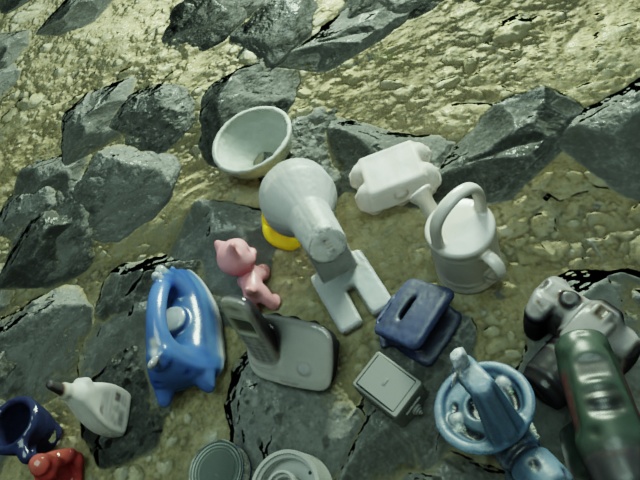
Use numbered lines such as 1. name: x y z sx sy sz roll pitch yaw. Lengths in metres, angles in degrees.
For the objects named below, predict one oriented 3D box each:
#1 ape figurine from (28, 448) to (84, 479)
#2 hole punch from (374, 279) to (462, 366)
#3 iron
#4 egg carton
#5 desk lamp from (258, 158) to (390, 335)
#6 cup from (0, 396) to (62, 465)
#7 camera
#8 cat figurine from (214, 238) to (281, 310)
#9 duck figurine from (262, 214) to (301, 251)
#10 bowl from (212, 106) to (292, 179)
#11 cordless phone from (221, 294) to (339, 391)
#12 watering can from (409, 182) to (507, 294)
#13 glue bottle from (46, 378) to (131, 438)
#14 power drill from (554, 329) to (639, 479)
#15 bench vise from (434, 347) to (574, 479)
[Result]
1. ape figurine: -0.409 0.354 0.879 0.075 0.092 0.078 25 70 32
2. hole punch: 0.135 0.112 0.824 0.100 0.091 0.109 27 71 33
3. iron: -0.240 0.126 0.930 0.118 0.142 0.258 -20 54 8
4. egg carton: 0.128 -0.105 0.982 0.150 0.070 0.107 -21 53 8
5. desk lamp: 0.008 0.003 0.868 0.118 0.214 0.202 -32 53 0
6. cup: -0.460 0.318 0.921 0.092 0.095 0.117 -41 53 -7
7. camera: 0.312 0.134 0.734 0.137 0.101 0.142 -43 54 -9
8. cat figurine: -0.128 0.051 0.950 0.067 0.118 0.127 -28 53 2
9. duck figurine: -0.075 -0.039 1.008 0.077 0.086 0.104 -38 53 -5
10. bowl: -0.122 -0.179 1.125 0.167 0.075 0.167 -10 56 15
11. cordless phone: -0.058 0.141 0.822 0.147 0.185 0.094 4 60 24
12. watering can: 0.194 -0.012 0.817 0.172 0.194 0.101 23 69 32
13. glue bottle: -0.356 0.246 0.878 0.037 0.173 0.078 -11 55 15
14. power drill: 0.305 0.222 0.611 0.075 0.209 0.229 -12 55 14
15. bench vise: 0.216 0.204 0.651 0.206 0.220 0.121 28 72 33
